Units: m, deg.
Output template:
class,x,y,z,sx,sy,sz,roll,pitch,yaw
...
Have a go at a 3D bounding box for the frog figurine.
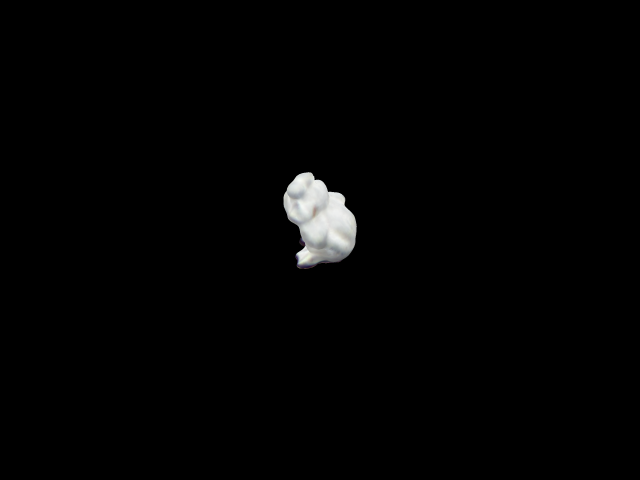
class,x,y,z,sx,sy,sz,roll,pitch,yaw
frog figurine,0.003,-0.043,0.850,0.123,0.156,0.140,14,37,20
